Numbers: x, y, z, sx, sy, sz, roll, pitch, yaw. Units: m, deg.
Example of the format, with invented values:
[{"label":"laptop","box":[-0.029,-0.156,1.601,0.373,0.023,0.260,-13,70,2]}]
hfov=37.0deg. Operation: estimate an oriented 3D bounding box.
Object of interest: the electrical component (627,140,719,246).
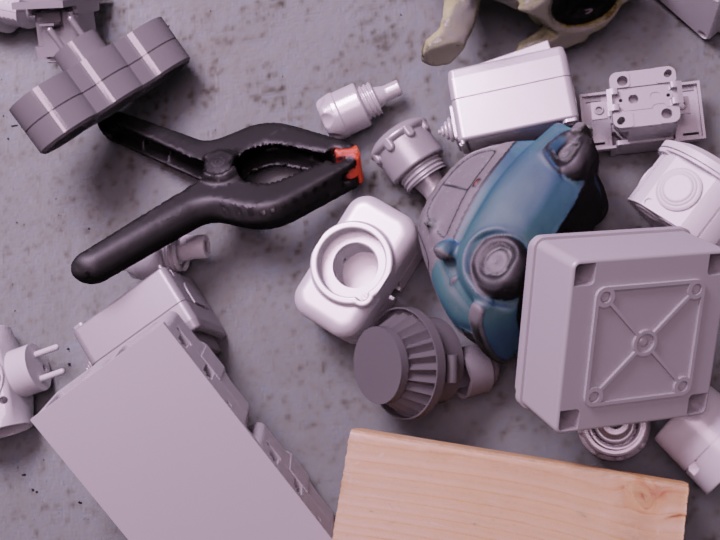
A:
[{"label":"electrical component","box":[0.219,-0.044,0.700,0.080,0.080,0.051,38,94,16]}]

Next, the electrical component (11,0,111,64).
[{"label":"electrical component","box":[-0.227,-0.193,0.827,0.042,0.081,0.063,0,107,14]}]

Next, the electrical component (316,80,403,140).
[{"label":"electrical component","box":[0.001,-0.120,0.784,0.061,0.035,0.035,-24,76,5]}]

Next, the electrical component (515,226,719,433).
[{"label":"electrical component","box":[0.155,0.034,0.642,0.109,0.056,0.108,-4,109,-20]}]

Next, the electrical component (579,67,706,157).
[{"label":"electrical component","box":[0.191,-0.107,0.725,0.081,0.064,0.042,-6,80,11]}]

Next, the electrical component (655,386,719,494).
[{"label":"electrical component","box":[0.222,0.106,0.684,0.055,0.055,0.047,-46,70,1]}]

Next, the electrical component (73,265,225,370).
[{"label":"electrical component","box":[-0.153,0.052,0.771,0.096,0.062,0.061,-35,75,4]}]

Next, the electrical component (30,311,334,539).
[{"label":"electrical component","box":[-0.112,0.132,0.716,0.105,0.060,0.186,-36,99,4]}]

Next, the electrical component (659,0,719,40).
[{"label":"electrical component","box":[0.223,-0.221,0.731,0.057,0.078,0.113,-42,74,-1]}]

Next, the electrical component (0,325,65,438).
[{"label":"electrical component","box":[-0.257,0.078,0.797,0.079,0.044,0.077,-19,76,8]}]

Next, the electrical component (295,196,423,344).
[{"label":"electrical component","box":[0.000,0.000,0.748,0.054,0.059,0.095,31,88,16]}]

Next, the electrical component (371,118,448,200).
[{"label":"electrical component","box":[0.041,-0.073,0.762,0.048,0.048,0.062,-35,82,4]}]

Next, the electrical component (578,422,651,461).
[{"label":"electrical component","box":[0.164,0.099,0.693,0.048,0.062,0.048,-2,79,12]}]

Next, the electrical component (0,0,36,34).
[{"label":"electrical component","box":[-0.288,-0.212,0.858,0.081,0.043,0.043,13,83,14]}]

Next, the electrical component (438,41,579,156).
[{"label":"electrical component","box":[0.100,-0.114,0.746,0.096,0.062,0.061,-11,78,10]}]

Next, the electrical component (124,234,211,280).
[{"label":"electrical component","box":[-0.142,-0.015,0.790,0.062,0.043,0.043,-4,79,11]}]

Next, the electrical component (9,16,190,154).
[{"label":"electrical component","box":[-0.198,-0.150,0.787,0.138,0.052,0.073,-40,100,-30]}]
